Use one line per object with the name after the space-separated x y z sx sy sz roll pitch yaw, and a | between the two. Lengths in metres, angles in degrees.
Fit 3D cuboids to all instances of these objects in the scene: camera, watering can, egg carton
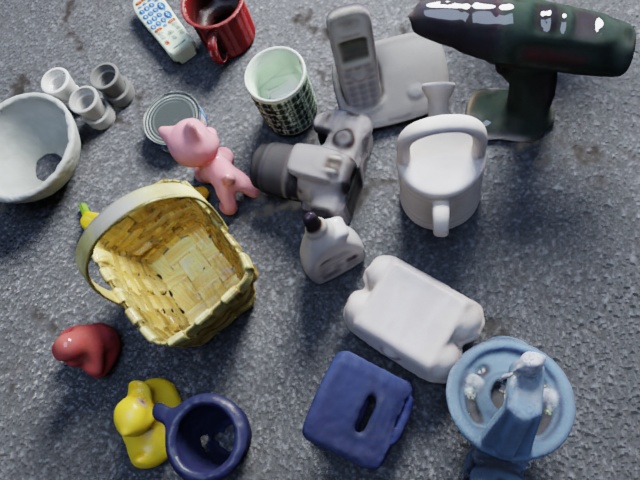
-0.014 -0.100 0.726 0.136 0.101 0.143 14 75 15 | camera
0.133 -0.095 0.647 0.101 0.194 0.172 -22 69 3 | watering can
0.105 0.090 0.658 0.150 0.069 0.107 29 80 18 | egg carton

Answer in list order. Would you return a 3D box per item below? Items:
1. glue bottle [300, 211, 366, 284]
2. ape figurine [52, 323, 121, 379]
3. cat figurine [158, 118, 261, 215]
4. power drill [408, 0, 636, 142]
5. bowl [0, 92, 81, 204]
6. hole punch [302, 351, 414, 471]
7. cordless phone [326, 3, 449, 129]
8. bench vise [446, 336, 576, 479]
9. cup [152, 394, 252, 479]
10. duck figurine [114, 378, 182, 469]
0.006 0.002 0.650 0.078 0.173 0.037 -28 69 1 | glue bottle
-0.294 0.134 0.706 0.076 0.092 0.077 -35 69 -2 | ape figurine
-0.147 -0.107 0.744 0.067 0.118 0.127 -42 70 -5 | cat figurine
0.219 -0.194 0.656 0.229 0.209 0.075 4 73 12 | power drill
-0.409 -0.121 0.820 0.167 0.075 0.167 -3 72 10 | bowl
0.046 0.185 0.627 0.101 0.091 0.109 22 77 17 | hole punch
0.082 -0.223 0.703 0.147 0.185 0.094 -16 70 5 | cordless phone
0.186 0.184 0.532 0.121 0.220 0.207 -9 71 8 | bench vise
-0.126 0.217 0.646 0.117 0.095 0.092 21 77 16 | cup
-0.208 0.212 0.668 0.077 0.086 0.104 -3 72 10 | duck figurine
